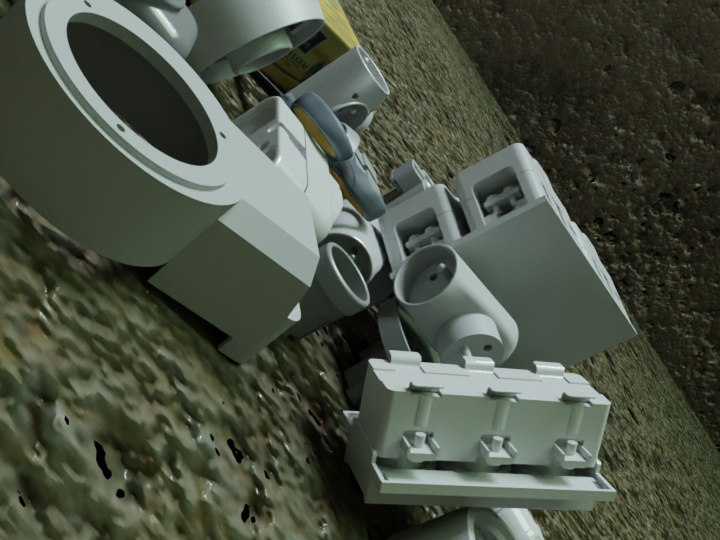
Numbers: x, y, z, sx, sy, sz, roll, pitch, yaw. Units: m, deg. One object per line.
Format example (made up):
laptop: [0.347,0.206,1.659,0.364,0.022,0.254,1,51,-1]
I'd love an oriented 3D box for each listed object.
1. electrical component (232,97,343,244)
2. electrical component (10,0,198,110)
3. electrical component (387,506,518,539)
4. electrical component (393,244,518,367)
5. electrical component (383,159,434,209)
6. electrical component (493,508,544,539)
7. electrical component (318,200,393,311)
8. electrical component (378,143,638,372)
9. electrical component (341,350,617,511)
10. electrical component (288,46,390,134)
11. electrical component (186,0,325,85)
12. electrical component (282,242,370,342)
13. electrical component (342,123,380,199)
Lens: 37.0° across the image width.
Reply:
electrical component: [-0.049,-0.046,0.604,0.059,0.054,0.095,50,17,-29]
electrical component: [-0.125,-0.135,0.521,0.095,0.059,0.053,52,16,-22]
electrical component: [0.065,0.169,0.537,0.108,0.060,0.108,52,16,-22]
electrical component: [0.061,0.036,0.624,0.077,0.043,0.079,46,20,-40]
electrical component: [0.040,-0.041,0.869,0.078,0.057,0.058,54,16,-18]
electrical component: [0.090,0.157,0.690,0.061,0.035,0.035,60,15,13]
electrical component: [0.000,0.000,0.689,0.079,0.043,0.077,56,15,-13]
electrical component: [0.102,0.003,0.726,0.186,0.105,0.060,45,24,-48]
electrical component: [0.060,0.081,0.544,0.121,0.063,0.078,6,16,-16]
electrical component: [-0.014,-0.125,0.822,0.044,0.077,0.079,64,16,21]
electrical component: [-0.073,-0.158,0.664,0.064,0.099,0.099,65,15,-2]
electrical component: [-0.024,0.013,0.581,0.040,0.046,0.040,52,16,-22]
electrical component: [-0.015,-0.073,0.784,0.055,0.048,0.066,58,13,-34]
